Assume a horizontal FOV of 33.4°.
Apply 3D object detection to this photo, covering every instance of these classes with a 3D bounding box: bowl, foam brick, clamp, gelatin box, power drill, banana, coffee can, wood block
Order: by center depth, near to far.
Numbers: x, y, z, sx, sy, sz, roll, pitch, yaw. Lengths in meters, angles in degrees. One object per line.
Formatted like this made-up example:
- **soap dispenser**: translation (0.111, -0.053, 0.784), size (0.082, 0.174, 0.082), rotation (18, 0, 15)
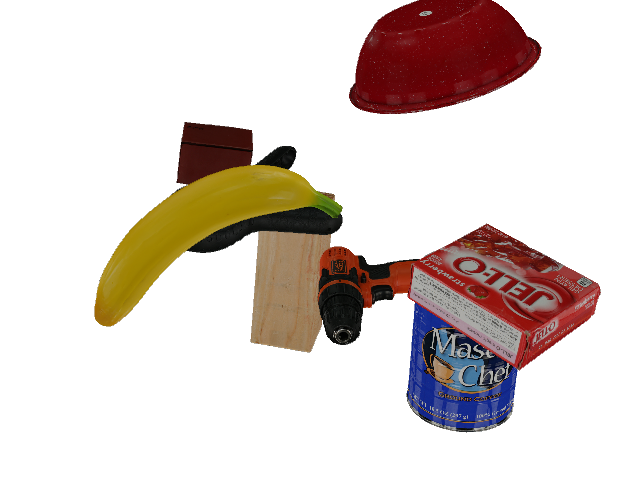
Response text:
- **gelatin box**: translation (0.109, 0.030, 0.638), size (0.073, 0.030, 0.089), rotation (-26, 44, -37)
- **banana**: translation (-0.086, -0.004, 0.753), size (0.198, 0.069, 0.037), rotation (-25, 14, 9)
- **bowl**: translation (0.094, -0.161, 0.871), size (0.162, 0.055, 0.162), rotation (-15, 25, 7)
- **clamp**: translation (-0.076, -0.036, 0.964), size (0.171, 0.039, 0.120), rotation (-8, 37, -12)
- **coffee can**: translation (0.135, 0.090, 0.990), size (0.103, 0.140, 0.103), rotation (1, 27, -1)
- **foam brick**: translation (-0.115, -0.092, 1.166), size (0.078, 0.051, 0.053), rotation (6, 30, -6)
- **power drill**: translation (0.090, 0.059, 1.226), size (0.187, 0.057, 0.184), rotation (-1, 28, -1)
- **wood block**: translation (-0.039, 0.038, 1.488), size (0.090, 0.206, 0.090), rotation (9, 22, 7)
